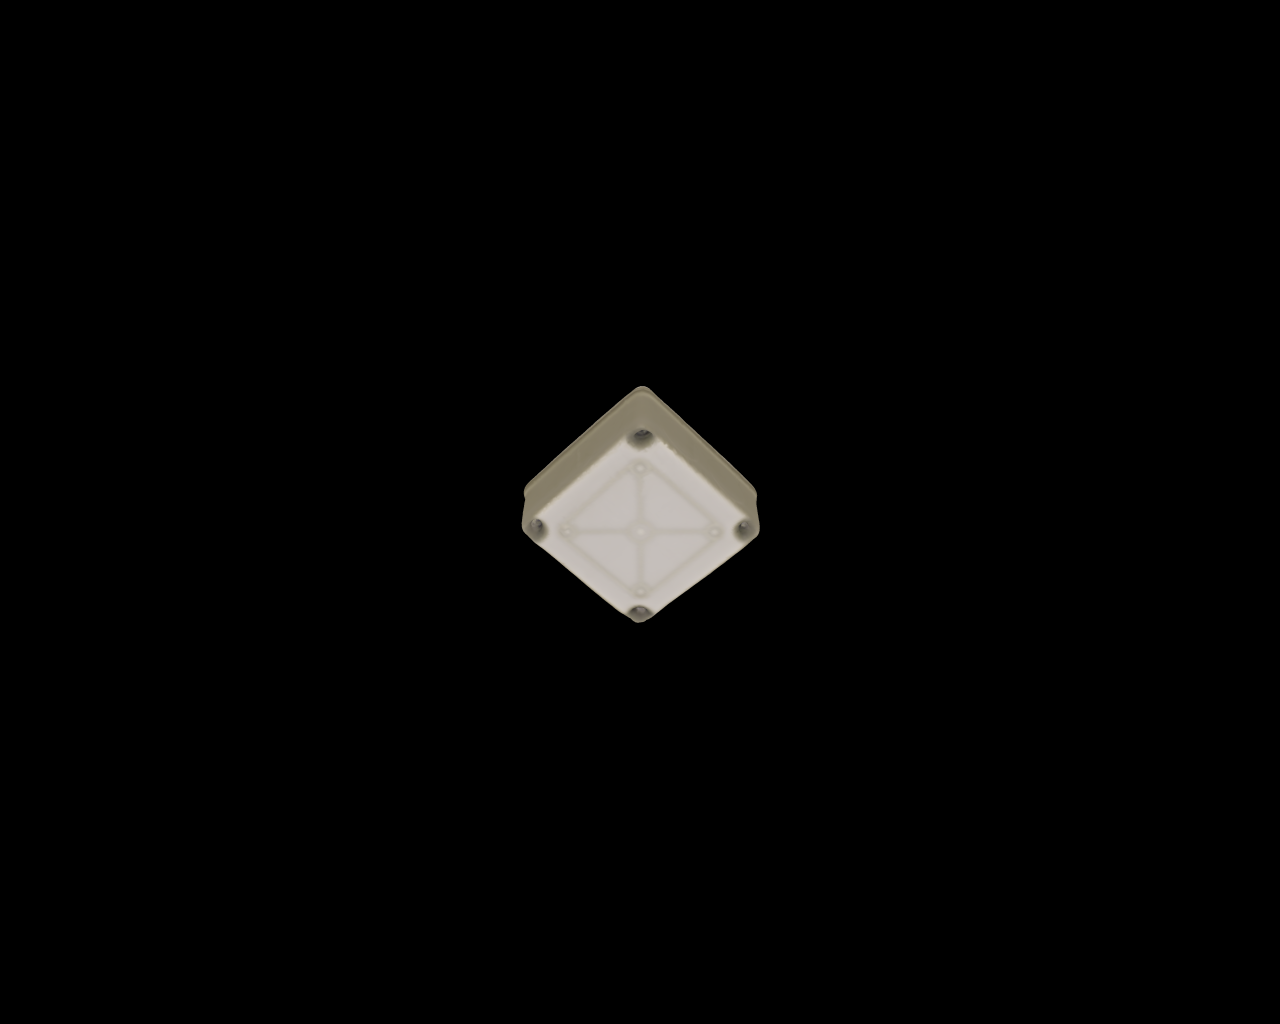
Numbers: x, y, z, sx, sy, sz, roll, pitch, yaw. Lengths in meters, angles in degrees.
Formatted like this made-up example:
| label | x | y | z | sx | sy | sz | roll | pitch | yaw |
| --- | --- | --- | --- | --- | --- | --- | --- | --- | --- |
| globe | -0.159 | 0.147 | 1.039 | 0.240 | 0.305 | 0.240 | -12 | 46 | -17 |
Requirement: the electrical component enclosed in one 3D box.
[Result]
| label | x | y | z | sx | sy | sz | roll | pitch | yaw |
| --- | --- | --- | --- | --- | --- | --- | --- | --- | --- |
| electrical component | 0.001 | -0.003 | 0.650 | 0.108 | 0.108 | 0.056 | -39 | 24 | 22 |
